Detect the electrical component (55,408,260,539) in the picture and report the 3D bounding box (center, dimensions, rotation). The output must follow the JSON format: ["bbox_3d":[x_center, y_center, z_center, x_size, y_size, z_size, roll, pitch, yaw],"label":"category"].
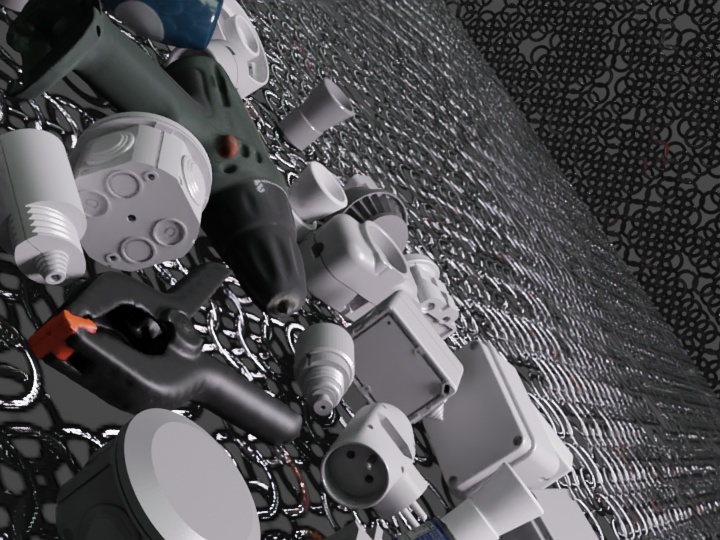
[{"bbox_3d":[-0.085,0.104,0.461,0.080,0.051,0.080,46,19,-21],"label":"electrical component"}]

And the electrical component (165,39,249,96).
[{"bbox_3d":[-0.124,-0.158,0.863,0.055,0.055,0.047,54,21,3],"label":"electrical component"}]

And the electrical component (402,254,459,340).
[{"bbox_3d":[0.048,0.023,0.944,0.078,0.058,0.057,33,29,-46],"label":"electrical component"}]

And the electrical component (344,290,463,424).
[{"bbox_3d":[0.033,0.071,0.805,0.096,0.062,0.061,52,17,-3],"label":"electrical component"}]

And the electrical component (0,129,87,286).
[{"bbox_3d":[-0.160,-0.027,0.535,0.043,0.043,0.081,29,29,-52],"label":"electrical component"}]

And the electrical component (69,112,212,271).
[{"bbox_3d":[-0.124,-0.043,0.600,0.080,0.080,0.051,43,25,-30],"label":"electrical component"}]

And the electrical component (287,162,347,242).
[{"bbox_3d":[-0.045,-0.053,0.857,0.045,0.055,0.045,46,19,-21],"label":"electrical component"}]

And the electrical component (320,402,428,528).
[{"bbox_3d":[0.016,0.130,0.680,0.079,0.043,0.077,53,17,-1],"label":"electrical component"}]

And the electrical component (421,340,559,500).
[{"bbox_3d":[0.095,0.121,0.842,0.057,0.078,0.113,39,22,-45],"label":"electrical component"}]

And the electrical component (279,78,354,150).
[{"bbox_3d":[-0.044,-0.145,1.019,0.044,0.065,0.044,46,19,-20],"label":"electrical component"}]

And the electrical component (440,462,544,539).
[{"bbox_3d":[0.089,0.171,0.750,0.044,0.065,0.044,53,-2,3],"label":"electrical component"}]

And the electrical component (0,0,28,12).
[{"bbox_3d":[-0.239,-0.219,0.710,0.099,0.064,0.099,39,36,-36],"label":"electrical component"}]

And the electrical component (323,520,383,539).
[{"bbox_3d":[-0.003,0.173,0.554,0.063,0.042,0.081,53,18,-11],"label":"electrical component"}]

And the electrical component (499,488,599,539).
[{"bbox_3d":[0.145,0.223,0.807,0.109,0.056,0.108,20,36,-60],"label":"electrical component"}]

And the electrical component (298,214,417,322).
[{"bbox_3d":[0.000,0.000,0.863,0.095,0.059,0.053,35,25,-44],"label":"electrical component"}]

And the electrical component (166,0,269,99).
[{"bbox_3d":[-0.127,-0.195,0.950,0.099,0.064,0.099,55,21,-34],"label":"electrical component"}]

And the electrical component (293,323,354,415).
[{"bbox_3d":[-0.024,0.067,0.705,0.040,0.040,0.078,46,19,-22],"label":"electrical component"}]

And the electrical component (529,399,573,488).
[{"bbox_3d":[0.143,0.155,0.944,0.083,0.047,0.076,52,16,1],"label":"electrical component"}]

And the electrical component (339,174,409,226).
[{"bbox_3d":[0.006,-0.055,1.014,0.063,0.042,0.081,55,17,11],"label":"electrical component"}]
